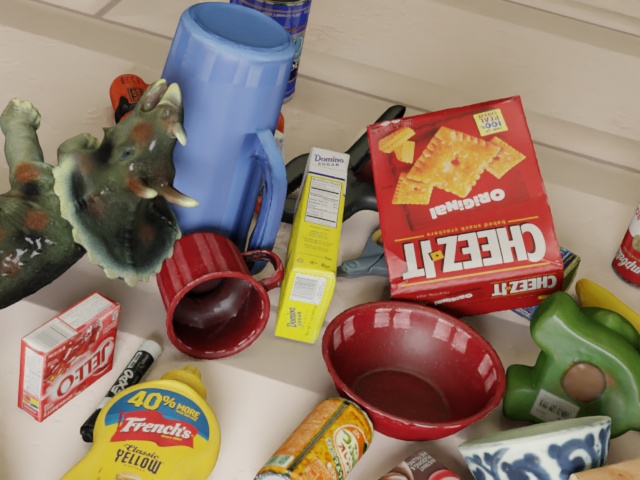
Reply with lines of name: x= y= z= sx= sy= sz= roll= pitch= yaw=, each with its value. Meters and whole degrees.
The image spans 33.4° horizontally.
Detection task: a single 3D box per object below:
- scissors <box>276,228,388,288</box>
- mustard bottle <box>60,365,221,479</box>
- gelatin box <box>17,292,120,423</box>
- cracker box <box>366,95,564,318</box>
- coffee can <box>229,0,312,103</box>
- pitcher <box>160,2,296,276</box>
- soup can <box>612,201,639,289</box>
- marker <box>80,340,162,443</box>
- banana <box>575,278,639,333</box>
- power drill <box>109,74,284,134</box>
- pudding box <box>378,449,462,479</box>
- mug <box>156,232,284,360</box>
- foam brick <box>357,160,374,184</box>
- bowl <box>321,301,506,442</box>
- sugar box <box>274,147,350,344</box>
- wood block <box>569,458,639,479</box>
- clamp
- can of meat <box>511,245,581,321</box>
scissors: x=0.032 y=0.018 z=1.095 sx=0.201 sy=0.016 sz=0.096 roll=-1 pitch=35 yaw=-19
mustard bottle: x=-0.127 y=0.159 z=0.800 sx=0.096 sy=0.058 sz=0.191 roll=15 pitch=34 yaw=5
gelatin box: x=-0.201 y=0.093 z=0.858 sx=0.030 sy=0.073 sz=0.089 roll=28 pitch=36 yaw=20
cracker box: x=0.139 y=-0.033 z=1.054 sx=0.164 sy=0.072 sz=0.213 roll=-10 pitch=55 yaw=6
coffee can: x=-0.070 y=-0.256 z=1.346 sx=0.102 sy=0.140 sz=0.103 roll=9 pitch=34 yaw=-6
pitcher: x=-0.098 y=-0.089 z=1.005 sx=0.149 sy=0.243 sz=0.145 roll=14 pitch=33 yaw=-10
soup can: x=0.367 y=-0.003 z=1.159 sx=0.068 sy=0.102 sz=0.068 roll=9 pitch=35 yaw=-6
marker: x=-0.163 y=0.124 z=0.874 sx=0.020 sy=0.020 sz=0.121 roll=19 pitch=34 yaw=8
banana: x=0.331 y=0.100 z=1.062 sx=0.198 sy=0.037 sz=0.069 roll=32 pitch=20 yaw=24
power drill: x=-0.140 y=-0.134 z=1.221 sx=0.187 sy=0.057 sz=0.184 roll=-1 pitch=37 yaw=-21
pudding box: x=0.075 y=0.217 z=0.800 sx=0.090 sy=0.039 sz=0.113 roll=34 pitch=39 yaw=28
mug: x=-0.088 y=0.041 z=0.949 sx=0.117 sy=0.093 sz=0.081 roll=-25 pitch=37 yaw=-5
foam brick: x=0.082 y=-0.092 z=1.239 sx=0.053 sy=0.051 sz=0.078 roll=23 pitch=36 yaw=16
bowl: x=0.076 y=0.122 z=0.923 sx=0.162 sy=0.055 sz=0.162 roll=9 pitch=34 yaw=-6
sugar box: x=-0.007 y=0.001 z=1.013 sx=0.048 sy=0.093 sz=0.176 roll=11 pitch=42 yaw=-6
wood block: x=0.286 y=0.221 z=0.818 sx=0.205 sy=0.091 sz=0.090 roll=-6 pitch=38 yaw=-26
clamp: x=0.029 y=-0.070 z=1.158 sx=0.210 sy=0.036 sz=0.164 roll=-9 pitch=57 yaw=-8
can of meat: x=0.210 y=0.032 z=1.098 sx=0.084 sy=0.057 sz=0.101 roll=31 pitch=38 yaw=21
